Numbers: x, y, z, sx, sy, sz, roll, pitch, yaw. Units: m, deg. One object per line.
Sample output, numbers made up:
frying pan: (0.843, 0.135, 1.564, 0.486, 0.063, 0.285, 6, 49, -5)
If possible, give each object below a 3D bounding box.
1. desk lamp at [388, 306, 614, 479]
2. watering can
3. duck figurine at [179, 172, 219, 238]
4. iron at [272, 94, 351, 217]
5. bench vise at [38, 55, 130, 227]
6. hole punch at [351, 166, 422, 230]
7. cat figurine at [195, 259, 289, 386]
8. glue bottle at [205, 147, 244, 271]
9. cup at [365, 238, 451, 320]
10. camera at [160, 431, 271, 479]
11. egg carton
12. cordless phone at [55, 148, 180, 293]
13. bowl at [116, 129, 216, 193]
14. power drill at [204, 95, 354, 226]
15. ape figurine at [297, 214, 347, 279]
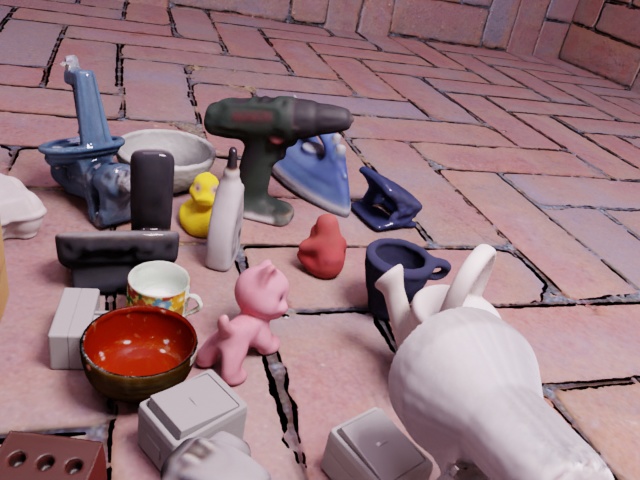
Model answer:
desk lamp: (0.123, 0.186, 0.430, 0.118, 0.213, 0.203, 2, 31, -15)
watering can: (0.137, 0.089, 0.623, 0.172, 0.194, 0.101, 16, 30, 8)
duck figurine: (-0.177, -0.064, 0.885, 0.077, 0.086, 0.104, 5, 30, -11)
iron: (-0.005, -0.164, 1.061, 0.119, 0.141, 0.257, -9, 36, -32)
bench vise: (-0.320, -0.145, 0.840, 0.207, 0.220, 0.122, 21, 31, 16)
hole punch: (0.120, -0.079, 1.010, 0.101, 0.091, 0.108, -7, 35, -29)
cat figurine: (-0.078, 0.078, 0.642, 0.067, 0.118, 0.128, 23, 32, 19)
glue bottle: (-0.125, -0.047, 0.785, 0.037, 0.173, 0.078, 12, 30, 2)
cup: (0.110, 0.058, 0.766, 0.118, 0.095, 0.091, 5, 30, -11)
camera: (-0.065, 0.221, 0.419, 0.136, 0.101, 0.143, 22, 31, 18)
egg carton: (-0.452, -0.036, 0.757, 0.107, 0.069, 0.151, 32, 35, 32)
cordless phone: (-0.246, -0.031, 0.704, 0.148, 0.185, 0.094, -3, 33, -24)
bowl: (-0.262, -0.126, 0.973, 0.167, 0.075, 0.167, 9, 30, -5)
power drill: (-0.074, -0.133, 0.917, 0.229, 0.208, 0.075, 13, 30, 4)
ape figurine: (0.008, 0.003, 0.828, 0.078, 0.092, 0.076, 1, 31, -18)
